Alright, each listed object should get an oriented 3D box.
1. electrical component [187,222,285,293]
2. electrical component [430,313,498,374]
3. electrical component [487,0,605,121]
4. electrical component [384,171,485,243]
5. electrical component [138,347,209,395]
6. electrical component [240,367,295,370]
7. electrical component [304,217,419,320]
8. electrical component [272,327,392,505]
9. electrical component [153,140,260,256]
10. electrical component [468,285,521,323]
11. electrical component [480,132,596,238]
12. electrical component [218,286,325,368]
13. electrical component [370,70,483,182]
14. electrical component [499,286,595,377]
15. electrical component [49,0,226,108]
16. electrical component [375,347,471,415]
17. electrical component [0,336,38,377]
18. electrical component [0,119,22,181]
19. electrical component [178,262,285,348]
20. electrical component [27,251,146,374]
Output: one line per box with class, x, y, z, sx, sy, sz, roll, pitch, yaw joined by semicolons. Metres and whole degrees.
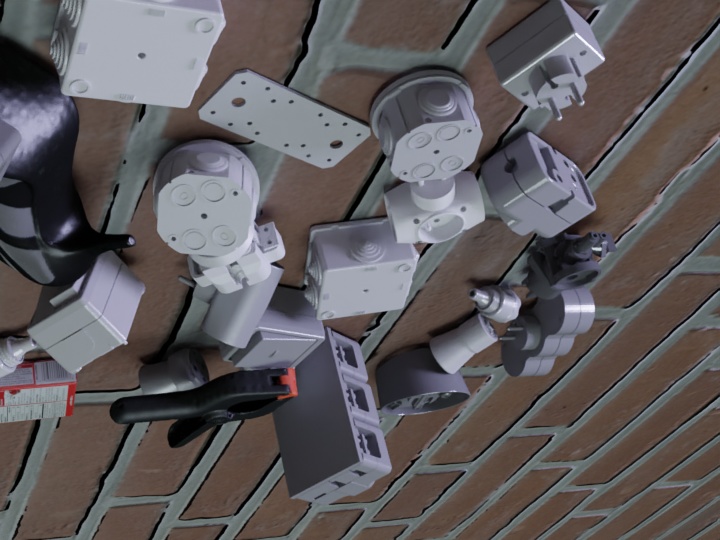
electrical component;-0.107;-0.020;0.873;0.078;0.058;0.057;-20;151;6
electrical component;0.112;0.075;1.135;0.065;0.044;0.044;-35;144;20
electrical component;0.139;-0.141;0.773;0.066;0.076;0.047;-34;144;27
electrical component;0.061;-0.062;0.894;0.077;0.044;0.079;-14;148;-2
electrical component;-0.181;0.104;1.046;0.055;0.045;0.045;-23;148;10
electrical component;-0.091;0.090;1.057;0.055;0.055;0.047;-5;150;-17
electrical component;0.000;0.000;0.959;0.100;0.048;0.099;-7;148;-13
electrical component;-0.033;0.148;1.080;0.089;0.150;0.062;-32;144;24
electrical component;-0.115;-0.052;0.804;0.080;0.051;0.080;-2;123;-4
electrical component;0.132;0.031;1.081;0.061;0.035;0.035;21;133;-41
electrical component;0.148;-0.068;0.914;0.059;0.053;0.095;-34;144;27
electrical component;-0.078;0.056;1.000;0.096;0.061;0.062;12;139;-37
electrical component;0.051;-0.108;0.811;0.080;0.051;0.080;-11;148;-7
electrical component;0.183;0.066;1.141;0.074;0.052;0.138;0;145;-24
electrical component;-0.138;-0.148;0.666;0.100;0.048;0.099;2;144;-27
electrical component;0.067;0.129;1.177;0.099;0.064;0.099;-11;148;-7
electrical component;-0.315;0.075;0.951;0.061;0.035;0.035;-24;148;9
electrical component;-0.301;-0.084;0.613;0.186;0.060;0.105;32;131;-13
electrical component;-0.117;0.015;0.923;0.079;0.044;0.077;27;95;0
electrical component;-0.221;0.024;0.871;0.062;0.096;0.061;-29;118;19
